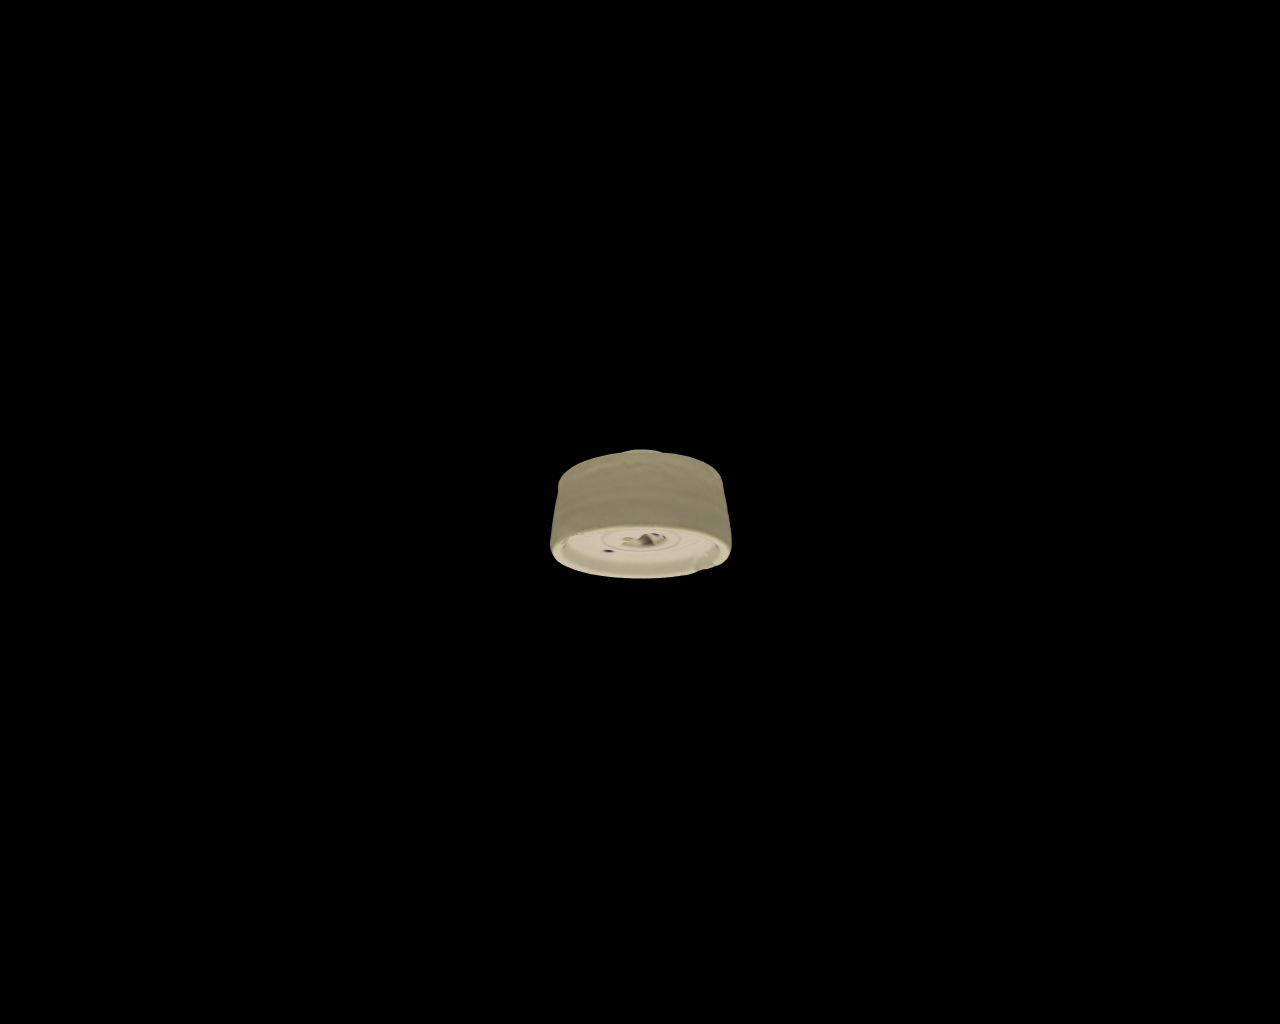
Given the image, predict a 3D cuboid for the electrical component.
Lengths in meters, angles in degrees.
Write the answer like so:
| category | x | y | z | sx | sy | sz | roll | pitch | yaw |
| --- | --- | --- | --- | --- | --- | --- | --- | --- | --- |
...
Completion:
| category | x | y | z | sx | sy | sz | roll | pitch | yaw |
| --- | --- | --- | --- | --- | --- | --- | --- | --- | --- |
| electrical component | 0.001 | -0.003 | 0.650 | 0.108 | 0.060 | 0.108 | 0 | -19 | 0 |
